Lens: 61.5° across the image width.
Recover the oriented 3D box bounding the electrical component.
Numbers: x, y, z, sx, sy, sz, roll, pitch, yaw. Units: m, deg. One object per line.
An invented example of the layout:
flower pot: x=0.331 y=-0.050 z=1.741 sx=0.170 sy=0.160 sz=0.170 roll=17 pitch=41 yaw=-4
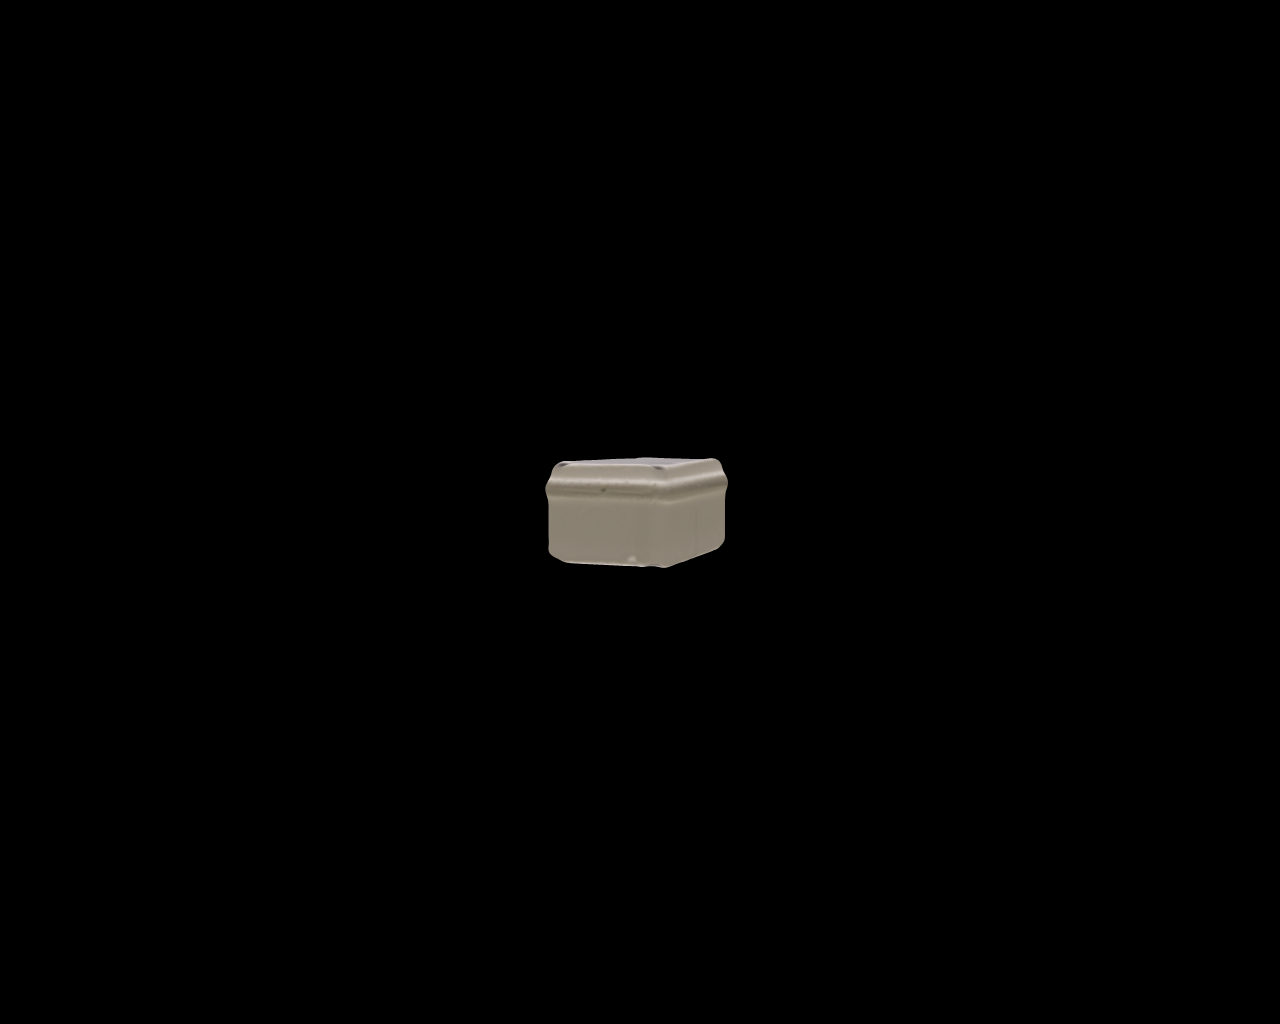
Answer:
electrical component: x=0.001 y=-0.003 z=0.650 sx=0.078 sy=0.057 sz=0.113 roll=2 pitch=5 yaw=24
